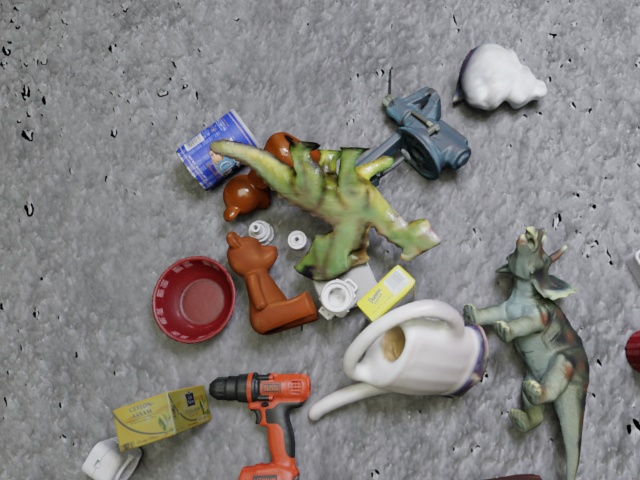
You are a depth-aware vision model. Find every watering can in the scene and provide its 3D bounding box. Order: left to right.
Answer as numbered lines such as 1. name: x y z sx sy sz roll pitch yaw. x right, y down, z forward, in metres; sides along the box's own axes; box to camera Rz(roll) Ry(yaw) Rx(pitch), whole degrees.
1. watering can: 0.132 0.214 0.854 0.223 0.340 0.106 14 40 -22

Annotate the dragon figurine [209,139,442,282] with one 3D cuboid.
1. dragon figurine: 0.003 -0.045 0.891 0.410 0.123 0.242 5 96 10

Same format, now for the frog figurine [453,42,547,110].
1. frog figurine: 0.351 -0.304 0.986 0.160 0.120 0.140 22 60 23
